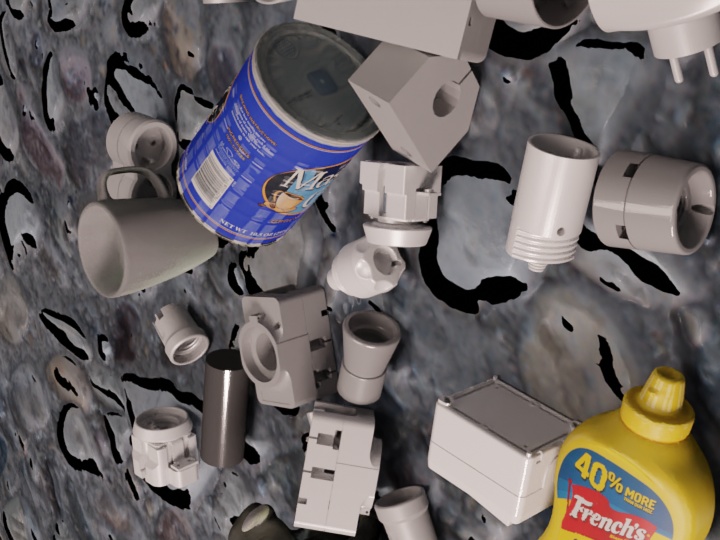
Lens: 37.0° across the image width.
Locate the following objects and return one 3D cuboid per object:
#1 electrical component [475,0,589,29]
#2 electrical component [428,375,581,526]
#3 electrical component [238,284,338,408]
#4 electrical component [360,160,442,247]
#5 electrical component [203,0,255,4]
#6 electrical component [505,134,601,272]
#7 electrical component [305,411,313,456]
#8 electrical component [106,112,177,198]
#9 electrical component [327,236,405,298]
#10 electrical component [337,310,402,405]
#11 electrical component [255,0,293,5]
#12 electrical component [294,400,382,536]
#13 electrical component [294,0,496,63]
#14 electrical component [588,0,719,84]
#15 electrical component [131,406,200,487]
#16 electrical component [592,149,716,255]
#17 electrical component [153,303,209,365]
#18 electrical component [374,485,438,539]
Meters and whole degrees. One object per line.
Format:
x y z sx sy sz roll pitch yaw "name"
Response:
0.098 -0.183 0.587 0.064 0.099 0.099 27 121 33 "electrical component"
0.090 0.117 0.711 0.096 0.062 0.061 28 121 40 "electrical component"
-0.059 0.061 0.866 0.050 0.056 0.089 1 102 48 "electrical component"
0.027 -0.046 0.745 0.066 0.048 0.055 12 103 46 "electrical component"
-0.103 -0.235 0.832 0.045 0.045 0.055 13 112 46 "electrical component"
0.115 -0.037 0.650 0.043 0.043 0.081 31 124 39 "electrical component"
-0.029 0.144 0.874 0.035 0.035 0.061 -24 82 49 "electrical component"
-0.210 -0.078 0.994 0.074 0.052 0.138 23 118 42 "electrical component"
0.000 0.000 0.790 0.062 0.043 0.043 -21 86 51 "electrical component"
0.004 0.069 0.810 0.044 0.044 0.065 39 133 34 "electrical component"
-0.043 -0.237 0.748 0.099 0.064 0.099 17 114 44 "electrical component"
-0.015 0.152 0.826 0.050 0.056 0.089 -96 16 -85 "electrical component"
0.041 -0.223 0.620 0.105 0.060 0.186 19 104 21 "electrical component"
0.166 -0.136 0.559 0.077 0.043 0.079 -5 117 36 "electrical component"
-0.190 0.169 1.045 0.078 0.058 0.057 18 118 44 "electrical component"
0.163 -0.036 0.590 0.047 0.055 0.055 14 112 41 "electrical component"
-0.168 0.059 1.000 0.046 0.040 0.040 53 135 32 "electrical component"
0.037 0.192 0.812 0.040 0.040 0.046 -13 98 49 "electrical component"
